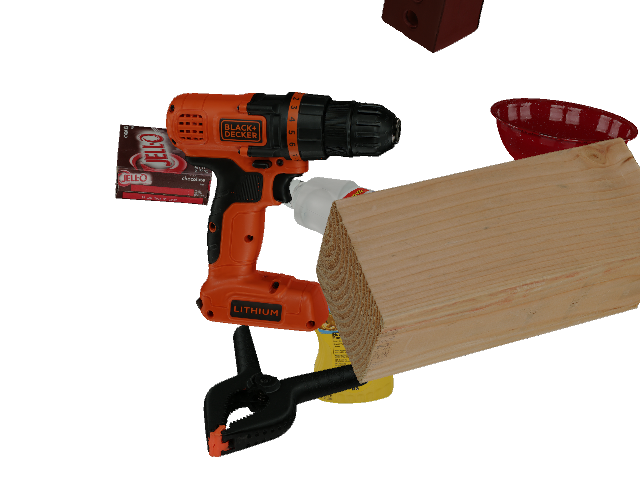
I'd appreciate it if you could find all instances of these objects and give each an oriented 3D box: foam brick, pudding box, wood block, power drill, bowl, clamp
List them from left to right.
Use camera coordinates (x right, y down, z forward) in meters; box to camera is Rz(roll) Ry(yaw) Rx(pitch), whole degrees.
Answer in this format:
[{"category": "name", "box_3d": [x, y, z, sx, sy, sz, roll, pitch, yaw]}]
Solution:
[{"category": "pudding box", "box_3d": [-0.156, -0.076, 1.054, 0.090, 0.039, 0.113, 5, 24, -11]}, {"category": "clamp", "box_3d": [-0.048, 0.158, 1.099, 0.165, 0.036, 0.209, 11, 27, 15]}, {"category": "power drill", "box_3d": [-0.030, -0.025, 0.847, 0.184, 0.188, 0.057, 5, 17, 14]}, {"category": "foam brick", "box_3d": [0.082, -0.180, 0.738, 0.053, 0.078, 0.051, 38, 54, 25]}, {"category": "wood block", "box_3d": [0.112, 0.012, 0.694, 0.205, 0.091, 0.090, -13, -30, -16]}, {"category": "bowl", "box_3d": [0.265, -0.110, 1.183, 0.162, 0.055, 0.162, 5, 23, -2]}]

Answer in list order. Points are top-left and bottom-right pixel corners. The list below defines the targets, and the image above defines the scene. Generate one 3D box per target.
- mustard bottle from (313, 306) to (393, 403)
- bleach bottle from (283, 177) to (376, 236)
[{"category": "mustard bottle", "box_3d": [0.036, 0.098, 1.271, 0.096, 0.192, 0.058, -3, 20, 1]}, {"category": "bleach bottle", "box_3d": [0.059, -0.009, 1.047, 0.251, 0.068, 0.102, 22, 29, 32]}]
